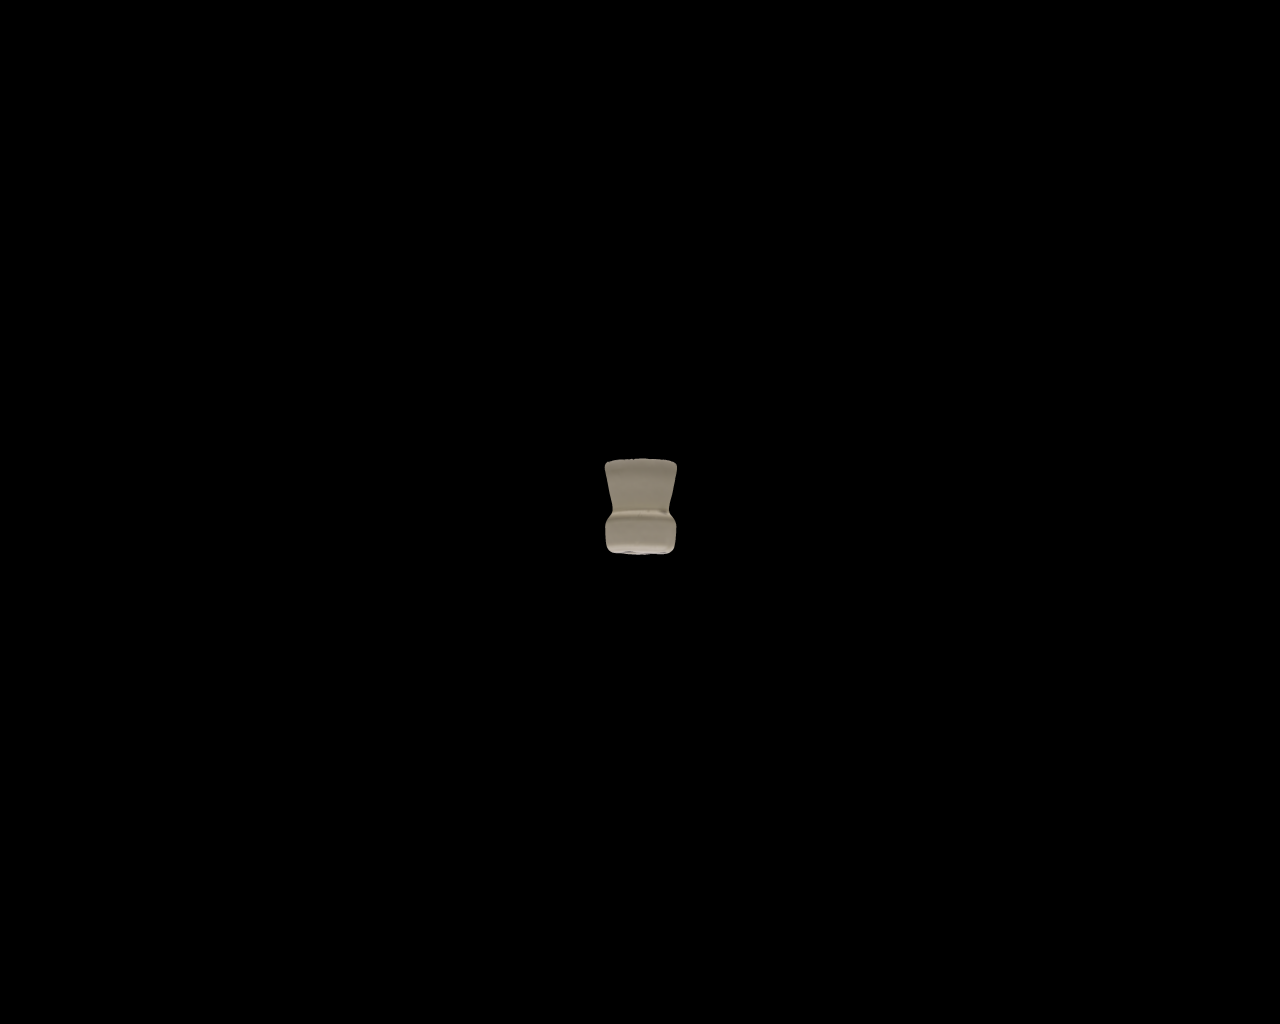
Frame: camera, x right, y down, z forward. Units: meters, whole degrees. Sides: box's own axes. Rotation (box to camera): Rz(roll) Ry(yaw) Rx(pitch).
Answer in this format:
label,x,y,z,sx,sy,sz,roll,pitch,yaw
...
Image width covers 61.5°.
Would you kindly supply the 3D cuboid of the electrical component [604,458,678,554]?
label,x,y,z,sx,sy,sz,roll,pitch,yaw
electrical component,0.001,-0.003,0.650,0.045,0.055,0.045,0,-5,0
